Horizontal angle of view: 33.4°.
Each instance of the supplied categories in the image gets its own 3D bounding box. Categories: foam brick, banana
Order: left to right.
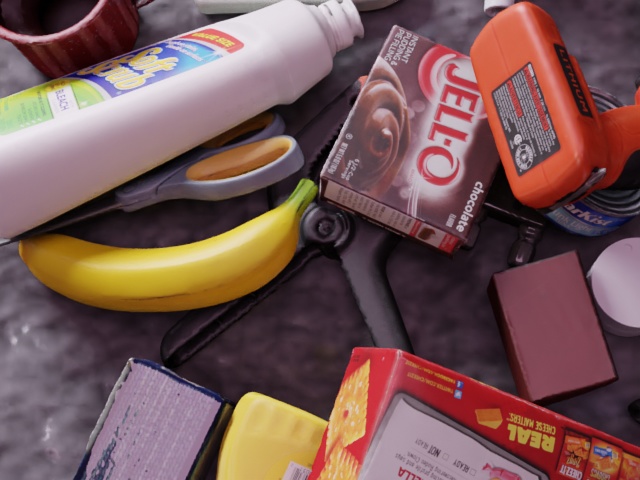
[{"bbox_3d":[-0.094,0.013,0.632,0.198,0.037,0.069,-9,43,14],"label":"banana"},{"bbox_3d":[0.132,0.053,0.611,0.051,0.053,0.078,-15,76,2],"label":"foam brick"}]

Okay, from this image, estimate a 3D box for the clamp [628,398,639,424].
[{"bbox_3d":[0.241,0.165,0.582,0.171,0.039,0.120,16,81,9],"label":"clamp"}]

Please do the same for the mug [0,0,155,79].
[{"bbox_3d":[-0.151,-0.154,0.671,0.117,0.081,0.093,-20,76,0],"label":"mug"}]

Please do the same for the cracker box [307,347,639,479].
[{"bbox_3d":[0.063,0.182,0.552,0.164,0.072,0.213,23,79,-16],"label":"cracker box"}]

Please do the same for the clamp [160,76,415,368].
[{"bbox_3d":[-0.004,0.001,0.645,0.165,0.036,0.210,6,75,11],"label":"clamp"}]

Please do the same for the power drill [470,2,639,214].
[{"bbox_3d":[0.177,-0.088,0.596,0.187,0.057,0.184,-4,68,-30],"label":"power drill"}]

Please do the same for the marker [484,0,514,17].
[{"bbox_3d":[0.118,-0.203,0.690,0.020,0.020,0.121,3,77,6],"label":"marker"}]

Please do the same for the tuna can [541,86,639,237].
[{"bbox_3d":[0.155,-0.045,0.623,0.086,0.034,0.086,12,60,-22],"label":"tuna can"}]

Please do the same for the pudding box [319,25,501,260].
[{"bbox_3d":[0.061,-0.058,0.618,0.090,0.039,0.113,24,71,4],"label":"pudding box"}]

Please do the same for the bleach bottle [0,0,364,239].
[{"bbox_3d":[-0.094,-0.089,0.654,0.250,0.068,0.103,-25,31,-7],"label":"bleach bottle"}]

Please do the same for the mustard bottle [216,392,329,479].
[{"bbox_3d":[-0.036,0.189,0.589,0.096,0.058,0.191,26,80,-14],"label":"mustard bottle"}]

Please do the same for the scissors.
[{"bbox_3d":[-0.103,-0.039,0.659,0.202,0.016,0.096,-11,31,17],"label":"scissors"}]
